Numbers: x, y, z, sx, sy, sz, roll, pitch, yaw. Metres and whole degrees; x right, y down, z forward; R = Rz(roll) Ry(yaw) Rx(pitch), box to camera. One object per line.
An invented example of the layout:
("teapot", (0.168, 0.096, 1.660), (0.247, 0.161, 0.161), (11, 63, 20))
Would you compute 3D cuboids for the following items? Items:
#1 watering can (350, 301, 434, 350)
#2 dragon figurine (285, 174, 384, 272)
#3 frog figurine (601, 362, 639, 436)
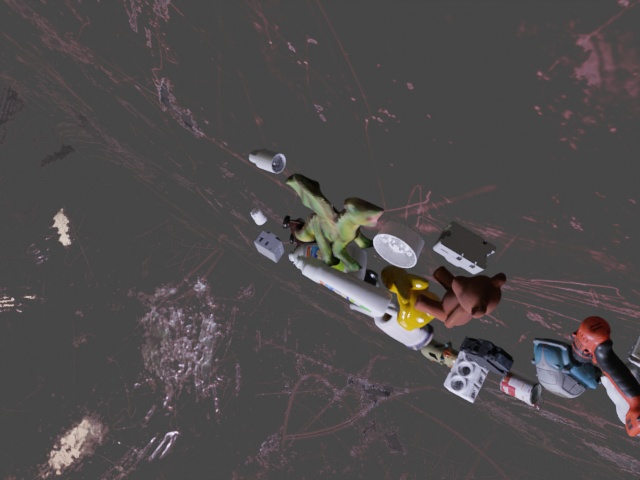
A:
("watering can", (0.243, 0.271, 1.742), (0.223, 0.105, 0.346), (36, 166, -14))
("dragon figurine", (0.004, -0.061, 1.204), (0.412, 0.124, 0.238), (13, 138, 51))
("frog figurine", (0.596, 0.295, 0.987), (0.160, 0.123, 0.136), (23, 132, 66))
